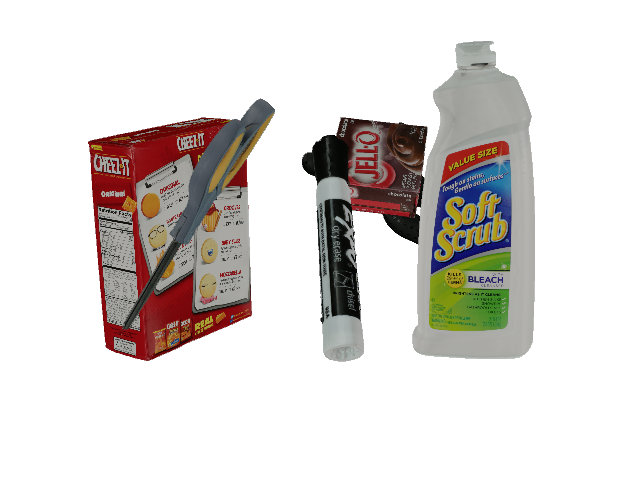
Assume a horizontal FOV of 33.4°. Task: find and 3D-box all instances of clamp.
[{"bbox_3d":[0.087,-0.055,1.248,0.164,0.036,0.210,-16,52,-28],"label":"clamp"}]

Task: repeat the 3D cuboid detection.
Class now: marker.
[{"bbox_3d":[0.008,0.000,0.518,0.020,0.121,0.020,-3,-31,-2],"label":"marker"}]

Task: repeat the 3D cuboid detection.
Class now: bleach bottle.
[{"bbox_3d":[0.121,-0.033,0.862,0.103,0.251,0.068,1,14,18],"label":"bleach bottle"}]

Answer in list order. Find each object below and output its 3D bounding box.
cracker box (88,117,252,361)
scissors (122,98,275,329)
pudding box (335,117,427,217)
[{"bbox_3d":[-0.147,-0.007,1.076,0.072,0.214,0.163,9,18,35],"label":"cracker box"},{"bbox_3d":[-0.095,-0.013,0.744,0.016,0.202,0.096,35,6,4],"label":"scissors"},{"bbox_3d":[0.055,-0.073,1.045,0.090,0.039,0.113,8,38,5],"label":"pudding box"}]
